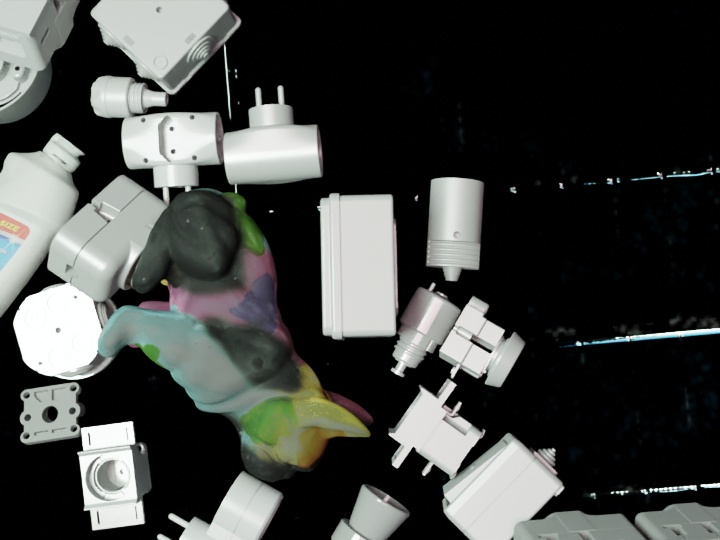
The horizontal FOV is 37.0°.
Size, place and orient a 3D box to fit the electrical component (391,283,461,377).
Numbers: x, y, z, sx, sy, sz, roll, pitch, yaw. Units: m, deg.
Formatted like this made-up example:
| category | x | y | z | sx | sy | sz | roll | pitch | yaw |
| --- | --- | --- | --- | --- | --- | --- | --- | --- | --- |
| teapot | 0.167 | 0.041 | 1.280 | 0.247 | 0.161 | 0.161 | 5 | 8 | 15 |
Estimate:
| category | x | y | z | sx | sy | sz | roll | pitch | yaw |
| --- | --- | --- | --- | --- | --- | --- | --- | --- | --- |
| electrical component | 0.050 | 0.050 | 0.873 | 0.040 | 0.040 | 0.078 | 30 | 88 | 5 |

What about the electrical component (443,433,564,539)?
| category | x | y | z | sx | sy | sz | roll | pitch | yaw |
| --- | --- | --- | --- | --- | --- | --- | --- | --- | --- |
| electrical component | 0.114 | 0.169 | 0.850 | 0.061 | 0.061 | 0.096 | 44 | 89 | 5 |

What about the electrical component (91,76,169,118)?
| category | x | y | z | sx | sy | sz | roll | pitch | yaw |
| --- | --- | --- | --- | --- | --- | --- | --- | --- | --- |
| electrical component | -0.192 | -0.144 | 0.902 | 0.061 | 0.035 | 0.035 | 3 | 86 | 6 |

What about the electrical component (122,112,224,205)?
| category | x | y | z | sx | sy | sz | roll | pitch | yaw |
| --- | --- | --- | --- | --- | --- | --- | --- | --- | --- |
| electrical component | -0.153 | -0.089 | 0.893 | 0.077 | 0.043 | 0.079 | -3 | 92 | 3 |

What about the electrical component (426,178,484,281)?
| category | x | y | z | sx | sy | sz | roll | pitch | yaw |
| --- | --- | --- | --- | --- | --- | --- | --- | --- | --- |
| electrical component | 0.077 | -0.032 | 0.876 | 0.043 | 0.043 | 0.081 | 4 | 86 | 3 |

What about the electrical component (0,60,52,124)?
| category | x | y | z | sx | sy | sz | roll | pitch | yaw |
| --- | --- | --- | --- | --- | --- | --- | --- | --- | --- |
| electrical component | -0.310 | -0.170 | 0.897 | 0.099 | 0.064 | 0.099 | 0 | 86 | 3 |

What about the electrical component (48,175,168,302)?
| category | x | y | z | sx | sy | sz | roll | pitch | yaw |
| --- | --- | --- | --- | --- | --- | --- | --- | --- | --- |
| electrical component | -0.197 | -0.023 | 0.867 | 0.059 | 0.053 | 0.095 | 34 | 50 | 5 |

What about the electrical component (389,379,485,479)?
| category | x | y | z | sx | sy | sz | roll | pitch | yaw |
| --- | --- | --- | --- | --- | --- | --- | --- | --- | --- |
| electrical component | 0.062 | 0.130 | 0.866 | 0.064 | 0.042 | 0.081 | 35 | 89 | 2 |

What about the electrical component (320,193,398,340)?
| category | x | y | z | sx | sy | sz | roll | pitch | yaw |
| --- | --- | --- | --- | --- | --- | --- | --- | --- | --- |
| electrical component | 0.000 | 0.000 | 0.845 | 0.056 | 0.108 | 0.108 | -1 | 86 | 0 |

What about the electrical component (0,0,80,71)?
| category | x | y | z | sx | sy | sz | roll | pitch | yaw |
| --- | --- | --- | --- | --- | --- | --- | --- | --- | --- |
| electrical component | -0.274 | -0.262 | 0.877 | 0.105 | 0.060 | 0.186 | 17 | 67 | 4 |

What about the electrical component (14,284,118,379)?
| category | x | y | z | sx | sy | sz | roll | pitch | yaw |
| --- | --- | --- | --- | --- | --- | --- | --- | --- | --- |
| electrical component | -0.240 | 0.050 | 0.884 | 0.080 | 0.051 | 0.080 | 0 | 86 | 3 |

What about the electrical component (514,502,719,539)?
| category | x | y | z | sx | sy | sz | roll | pitch | yaw |
| --- | --- | --- | --- | --- | --- | --- | --- | --- | --- |
| electrical component | 0.210 | 0.241 | 0.814 | 0.186 | 0.060 | 0.105 | -1 | 103 | -10 |

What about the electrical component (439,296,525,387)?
| category | x | y | z | sx | sy | sz | roll | pitch | yaw |
| --- | --- | --- | --- | --- | --- | --- | --- | --- | --- |
| electrical component | 0.099 | 0.063 | 0.866 | 0.055 | 0.048 | 0.066 | 30 | 81 | 9 |

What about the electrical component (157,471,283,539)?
| category | x | y | z | sx | sy | sz | roll | pitch | yaw |
| --- | --- | --- | --- | --- | --- | --- | --- | --- | --- |
| electrical component | -0.126 | 0.223 | 0.864 | 0.074 | 0.052 | 0.138 | 28 | 88 | 5 |

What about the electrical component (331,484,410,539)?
| category | x | y | z | sx | sy | sz | roll | pitch | yaw |
| --- | --- | --- | --- | --- | --- | --- | --- | --- | --- |
| electrical component | 0.007 | 0.206 | 0.862 | 0.045 | 0.045 | 0.055 | 31 | 89 | 5 |

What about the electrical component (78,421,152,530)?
| category | x | y | z | sx | sy | sz | roll | pitch | yaw |
| --- | --- | --- | --- | --- | --- | --- | --- | --- | --- |
| electrical component | -0.195 | 0.164 | 0.867 | 0.042 | 0.064 | 0.081 | -7 | 85 | 3 |

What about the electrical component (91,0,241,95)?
| category | x | y | z | sx | sy | sz | roll | pitch | yaw |
| --- | --- | --- | --- | --- | --- | --- | --- | --- | --- |
| electrical component | -0.163 | -0.210 | 0.899 | 0.100 | 0.048 | 0.099 | 43 | 89 | 5 |

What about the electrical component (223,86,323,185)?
| category | x | y | z | sx | sy | sz | roll | pitch | yaw |
| --- | --- | --- | --- | --- | --- | --- | --- | --- | --- |
| electrical component | -0.072 | -0.113 | 0.890 | 0.077 | 0.043 | 0.079 | -5 | 86 | 3 |
